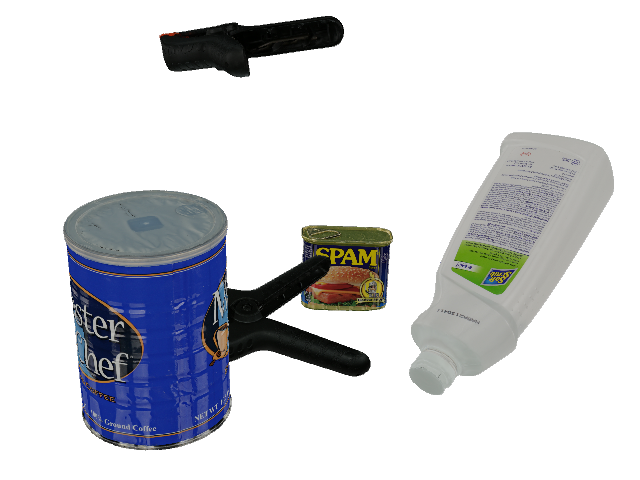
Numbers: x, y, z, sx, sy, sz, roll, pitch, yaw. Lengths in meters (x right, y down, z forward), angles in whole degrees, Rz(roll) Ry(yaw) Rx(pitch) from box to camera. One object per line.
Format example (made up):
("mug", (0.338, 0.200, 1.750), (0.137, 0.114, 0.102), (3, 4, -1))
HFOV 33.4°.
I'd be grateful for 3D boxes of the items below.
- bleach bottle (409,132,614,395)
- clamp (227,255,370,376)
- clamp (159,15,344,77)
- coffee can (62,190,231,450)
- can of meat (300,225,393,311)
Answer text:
("bleach bottle", (0.137, 0.017, 0.835), (0.103, 0.068, 0.250), (12, 49, 37))
("clamp", (-0.062, 0.081, 1.000), (0.209, 0.036, 0.165), (-9, 38, -19))
("clamp", (-0.066, -0.163, 0.885), (0.120, 0.039, 0.172), (-17, 21, -34))
("coffee can", (-0.111, 0.051, 0.702), (0.103, 0.140, 0.103), (1, 25, 0))
("can of meat", (0.028, 0.032, 1.199), (0.102, 0.084, 0.057), (2, 17, -2))
